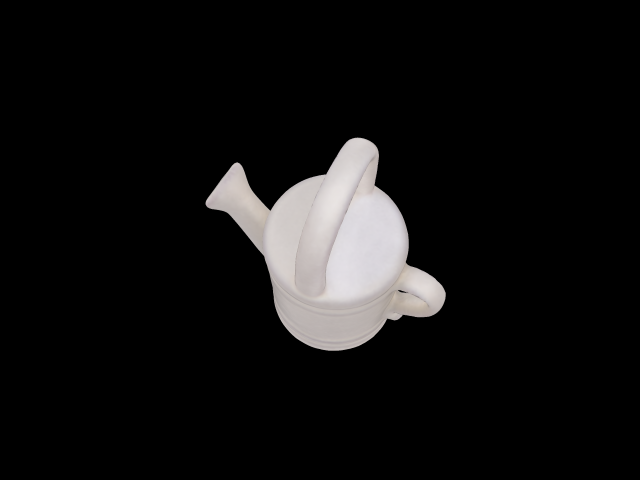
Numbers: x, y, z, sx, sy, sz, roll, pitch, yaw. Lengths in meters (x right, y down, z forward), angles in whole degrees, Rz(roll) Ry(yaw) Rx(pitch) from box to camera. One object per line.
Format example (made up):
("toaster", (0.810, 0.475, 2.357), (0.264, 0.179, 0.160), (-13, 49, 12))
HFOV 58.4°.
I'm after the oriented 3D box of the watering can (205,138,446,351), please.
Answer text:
("watering can", (0.003, 0.003, 0.399), (0.172, 0.194, 0.101), (5, 65, 3))
